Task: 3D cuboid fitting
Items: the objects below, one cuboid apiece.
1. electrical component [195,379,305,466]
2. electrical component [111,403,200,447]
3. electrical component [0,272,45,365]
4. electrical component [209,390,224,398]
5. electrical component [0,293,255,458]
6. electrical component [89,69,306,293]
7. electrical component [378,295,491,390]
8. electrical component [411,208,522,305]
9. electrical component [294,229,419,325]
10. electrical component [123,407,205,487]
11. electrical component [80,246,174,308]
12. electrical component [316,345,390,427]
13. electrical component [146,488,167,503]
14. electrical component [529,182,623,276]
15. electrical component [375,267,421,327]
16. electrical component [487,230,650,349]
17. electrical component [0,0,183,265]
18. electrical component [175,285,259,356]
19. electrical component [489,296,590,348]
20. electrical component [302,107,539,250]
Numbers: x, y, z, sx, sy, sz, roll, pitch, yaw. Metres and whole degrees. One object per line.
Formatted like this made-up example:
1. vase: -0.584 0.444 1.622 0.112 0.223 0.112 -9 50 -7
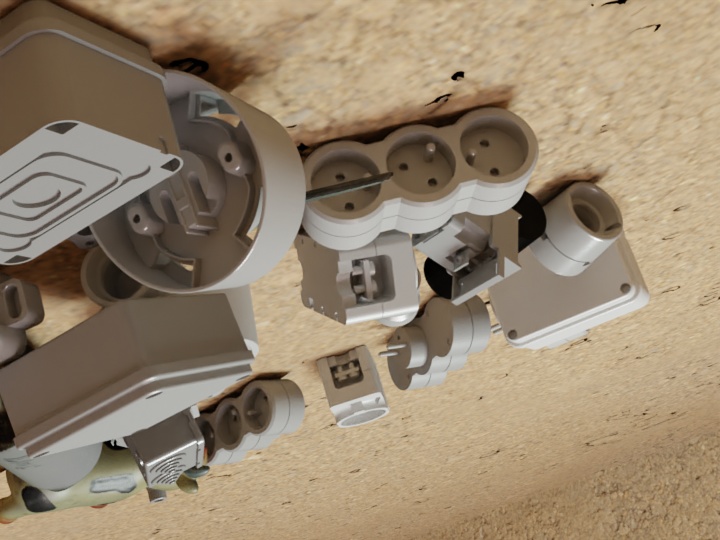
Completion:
1. electrical component: -0.099 0.148 1.046 0.074 0.052 0.138 3 152 -46
2. electrical component: -0.174 0.132 0.912 0.064 0.081 0.042 13 158 1
3. electrical component: -0.228 0.027 0.604 0.078 0.058 0.057 -22 163 13
4. electrical component: -0.124 0.078 0.850 0.043 0.043 0.081 -14 160 -9
5. electrical component: -0.138 0.060 0.641 0.109 0.056 0.109 -28 169 24
6. electrical component: -0.077 -0.038 0.501 0.099 0.099 0.064 -27 165 25
7. electrical component: 0.053 0.067 0.955 0.074 0.052 0.138 -6 158 -25
8. electrical component: 0.067 -0.024 0.691 0.064 0.081 0.042 31 135 -27
9. electrical component: 0.000 0.000 0.682 0.056 0.050 0.089 -10 -170 -19
10. electrical component: -0.163 0.116 0.841 0.048 0.099 0.099 -25 163 -18
11. electrical component: -0.138 0.008 0.655 0.044 0.044 0.065 -18 165 2
12. electrical component: -0.004 0.115 1.031 0.050 0.055 0.089 -18 161 2
13. electrical component: -0.210 0.203 1.087 0.048 0.062 0.048 -15 160 -6
14. electrical component: 0.155 -0.031 0.774 0.055 0.055 0.047 -4 153 -33
15. electrical component: 0.027 0.016 0.816 0.040 0.040 0.046 -13 155 -11
16. electrical component: 0.161 0.009 0.851 0.113 0.078 0.057 -25 162 20
17. electrical component: -0.142 -0.054 0.456 0.113 0.057 0.078 -27 159 25
18. electrical component: -0.123 0.051 0.752 0.108 0.060 0.108 -15 160 -6
19. electrical component: 0.148 0.043 0.966 0.074 0.052 0.138 -26 159 25
20. electrical component: 0.032 -0.046 0.631 0.138 0.052 0.073 -14 160 -9
